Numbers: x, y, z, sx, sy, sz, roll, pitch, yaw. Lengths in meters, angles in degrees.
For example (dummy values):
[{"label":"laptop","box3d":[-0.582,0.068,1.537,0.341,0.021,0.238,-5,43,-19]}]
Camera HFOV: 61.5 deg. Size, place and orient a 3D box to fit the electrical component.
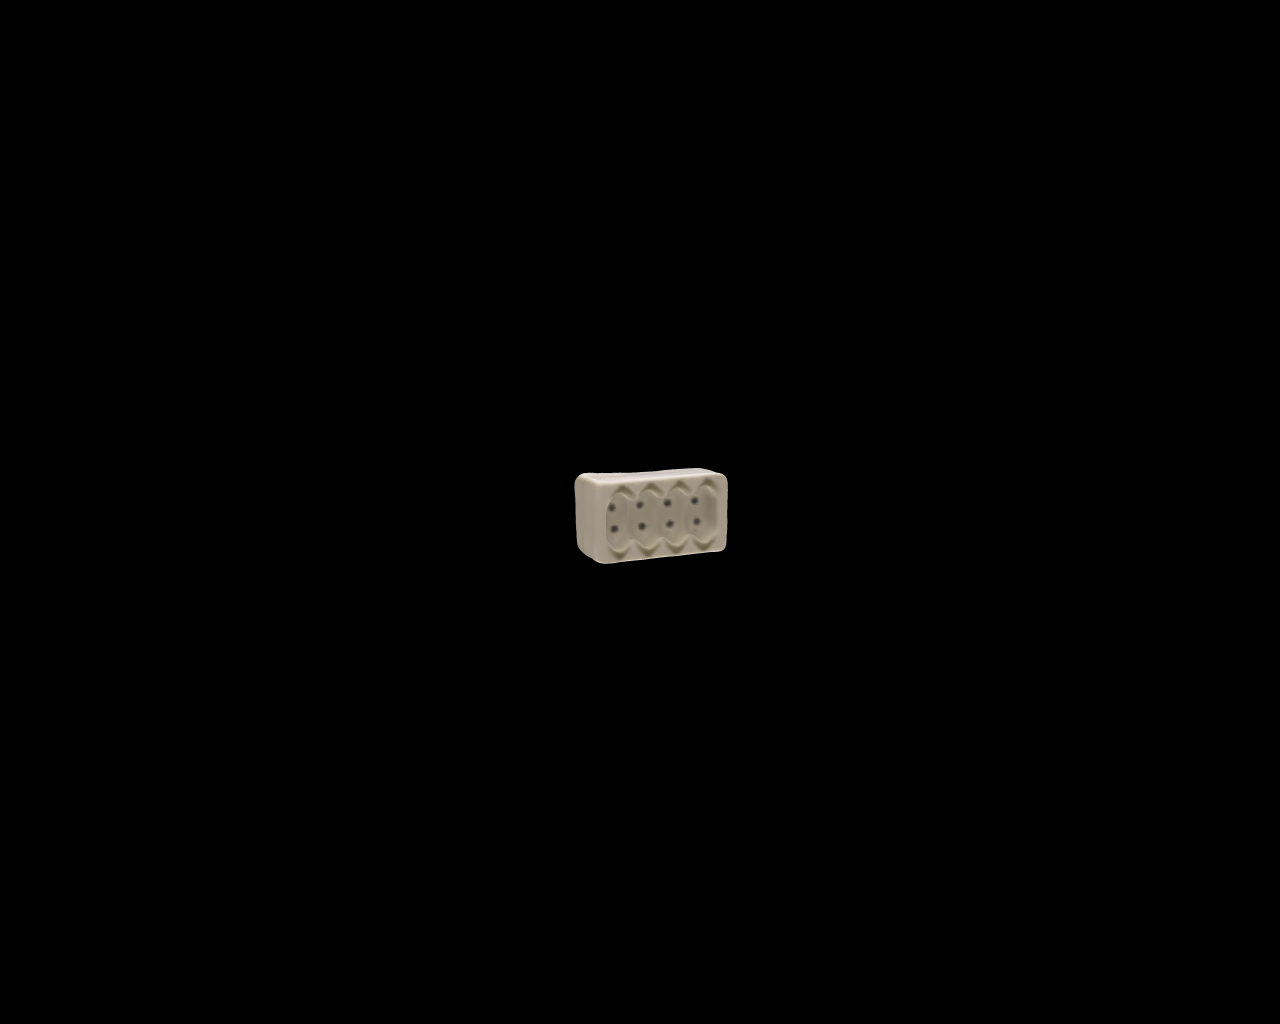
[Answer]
[{"label":"electrical component","box3d":[0.001,-0.003,0.650,0.083,0.047,0.076,-4,12,-20]}]
